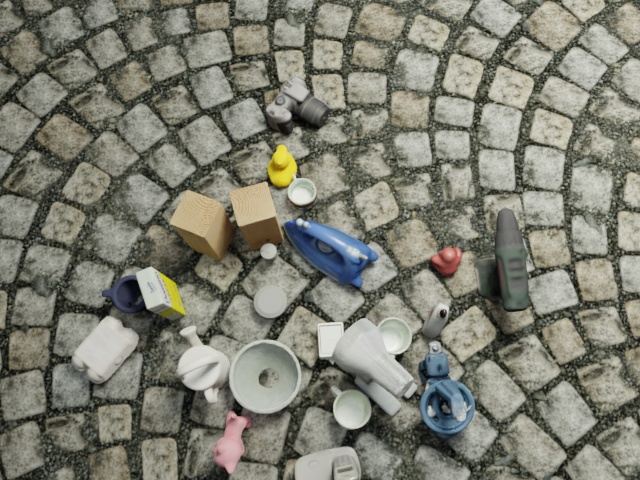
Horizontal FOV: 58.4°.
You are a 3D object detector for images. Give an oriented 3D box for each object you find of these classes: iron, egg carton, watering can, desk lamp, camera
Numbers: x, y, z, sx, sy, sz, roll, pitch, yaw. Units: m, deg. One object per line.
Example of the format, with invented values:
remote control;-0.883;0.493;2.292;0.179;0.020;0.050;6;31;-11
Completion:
iron;0.013;0.005;1.397;0.258;0.141;0.119;30;76;9
egg carton;-0.510;0.262;1.365;0.107;0.069;0.150;35;77;10
watering can;-0.272;0.283;1.291;0.101;0.194;0.172;-42;77;-11
desk lamp;0.129;0.285;1.275;0.203;0.213;0.118;42;78;12
camera;-0.054;-0.351;1.525;0.136;0.101;0.143;33;77;10

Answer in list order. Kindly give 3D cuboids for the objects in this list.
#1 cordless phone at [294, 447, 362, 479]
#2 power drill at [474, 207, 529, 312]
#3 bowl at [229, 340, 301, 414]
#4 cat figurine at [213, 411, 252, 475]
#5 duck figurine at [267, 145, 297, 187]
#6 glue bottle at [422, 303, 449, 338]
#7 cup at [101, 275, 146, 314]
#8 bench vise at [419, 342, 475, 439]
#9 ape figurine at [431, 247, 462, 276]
cordless phone;0.017;0.504;1.226;0.147;0.185;0.094;-14;74;-3
power drill;0.426;0.061;1.340;0.075;0.208;0.229;-6;73;-1
bowl;-0.125;0.321;1.340;0.167;0.075;0.167;0;73;1
cat figurine;-0.201;0.451;1.280;0.067;0.118;0.128;10;74;4
duck figurine;-0.101;-0.196;1.487;0.077;0.086;0.104;3;73;2
glue bottle;0.274;0.179;1.326;0.037;0.173;0.078;21;75;7
cup;-0.458;0.139;1.388;0.117;0.095;0.092;0;73;1
bench vise;0.264;0.332;1.256;0.121;0.220;0.207;-26;75;-6
ape figurine;0.314;0.045;1.407;0.078;0.092;0.076;1;73;1
